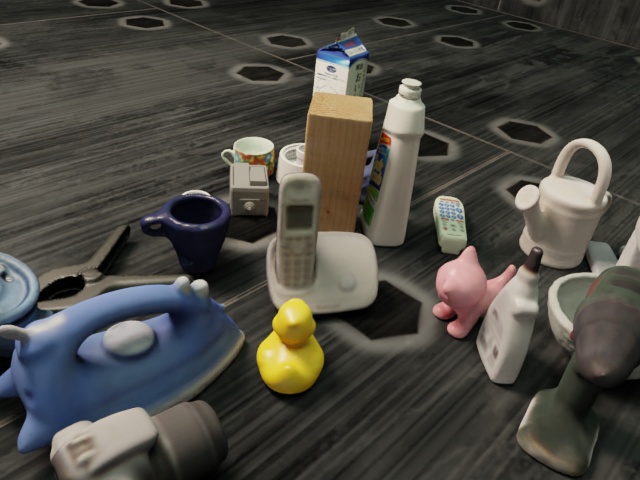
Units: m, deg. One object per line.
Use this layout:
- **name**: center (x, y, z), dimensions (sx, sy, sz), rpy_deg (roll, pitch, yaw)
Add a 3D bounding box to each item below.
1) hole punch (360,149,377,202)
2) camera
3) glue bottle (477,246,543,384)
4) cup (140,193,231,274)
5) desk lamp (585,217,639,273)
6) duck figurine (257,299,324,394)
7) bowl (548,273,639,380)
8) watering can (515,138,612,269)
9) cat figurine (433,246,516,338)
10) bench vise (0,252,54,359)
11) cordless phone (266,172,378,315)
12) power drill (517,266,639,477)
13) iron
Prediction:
- **hole punch**: center (0.091, -0.120, 1.001), dimensions (0.101, 0.091, 0.109), rpy_deg (12, 34, 7)
- **camera**: center (-0.142, 0.196, 0.485), dimensions (0.137, 0.101, 0.142), rpy_deg (-20, 42, -34)
- **glue bottle**: center (0.225, 0.081, 0.658), dimensions (0.037, 0.173, 0.078), rpy_deg (3, 34, -5)
- **cup**: center (-0.179, -0.001, 0.773), dimensions (0.118, 0.095, 0.091), rpy_deg (-9, 37, -22)
- **desk lamp**: center (0.470, -0.011, 0.803), dimensions (0.118, 0.213, 0.203), rpy_deg (9, 34, 2)
- **duck figurine**: center (-0.031, 0.112, 0.643), dimensions (0.077, 0.086, 0.104), rpy_deg (6, 34, -1)
- **bowl**: center (0.360, 0.118, 0.718), dimensions (0.167, 0.075, 0.167), rpy_deg (5, 34, -3)
- **watering can**: center (0.377, -0.058, 0.873), dimensions (0.173, 0.194, 0.100), rpy_deg (-24, 45, -37)
- **cat figurine**: center (0.196, 0.062, 0.731), dimensions (0.128, 0.118, 0.067), rpy_deg (-7, 37, -20)
- **bench vise**: center (-0.385, 0.040, 0.562), dimensions (0.208, 0.220, 0.121), rpy_deg (-10, 38, -24)
- **cordless phone**: center (0.007, 0.003, 0.722), dimensions (0.148, 0.185, 0.094), rpy_deg (-4, 35, -16)
- **power drill**: center (0.267, 0.129, 0.565), dimensions (0.075, 0.208, 0.230), rpy_deg (24, 38, 24)
- **iron**: center (-0.187, 0.099, 0.582), dimensions (0.259, 0.141, 0.118), rpy_deg (-21, 43, -35)
